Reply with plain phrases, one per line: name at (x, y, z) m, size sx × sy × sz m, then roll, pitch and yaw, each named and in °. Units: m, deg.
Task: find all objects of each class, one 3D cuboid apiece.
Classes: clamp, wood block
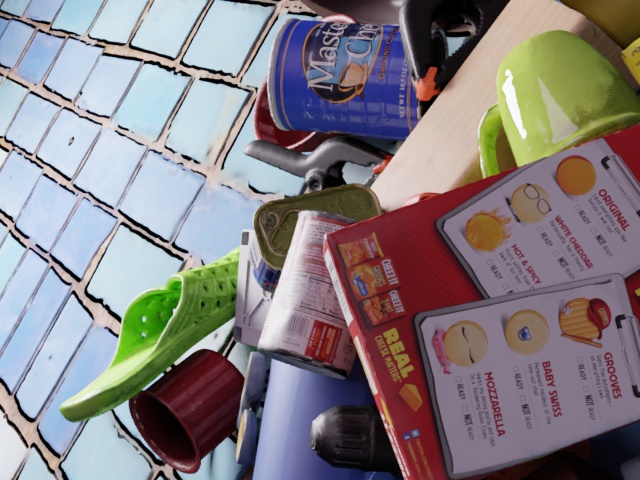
clamp at (0.004, -0.043, 1.017) m, size 0.172 × 0.039 × 0.120 m, roll -2°, pitch 107°, yaw 39°
clamp at (0.135, -0.204, 0.894) m, size 0.036 × 0.164 × 0.210 m, roll 94°, pitch -167°, yaw -67°
wood block at (0.144, -0.081, 0.838) m, size 0.206 × 0.090 × 0.090 m, roll -53°, pitch 35°, yaw 10°

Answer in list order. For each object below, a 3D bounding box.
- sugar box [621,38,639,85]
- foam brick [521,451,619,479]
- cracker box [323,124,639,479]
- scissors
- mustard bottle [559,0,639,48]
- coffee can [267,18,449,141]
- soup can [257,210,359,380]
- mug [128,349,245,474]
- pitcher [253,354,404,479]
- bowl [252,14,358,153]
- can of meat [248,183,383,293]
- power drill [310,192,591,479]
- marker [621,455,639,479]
sugar box at (0.260, -0.058, 0.674) m, size 0.048 × 0.093 × 0.176 m, roll -42°, pitch 39°, yaw 22°
foam brick at (0.160, 0.172, 0.646) m, size 0.053 × 0.078 × 0.051 m, roll -44°, pitch 37°, yaw 23°
cracker box at (0.127, 0.043, 0.641) m, size 0.213 × 0.072 × 0.164 m, roll -19°, pitch 80°, yaw -4°
scissors at (-0.063, 0.165, 0.891) m, size 0.202 × 0.016 × 0.096 m, roll 103°, pitch 173°, yaw -53°
mustard bottle at (0.175, -0.226, 0.814) m, size 0.058 × 0.191 × 0.096 m, roll -44°, pitch 38°, yaw 22°
coffee can at (0.036, -0.143, 0.958) m, size 0.140 × 0.102 × 0.102 m, roll 8°, pitch 68°, yaw 18°
soup can at (0.003, 0.038, 0.739) m, size 0.069 × 0.068 × 0.102 m, roll 3°, pitch 71°, yaw 52°
mug at (-0.115, 0.163, 0.989) m, size 0.093 × 0.117 × 0.081 m, roll 29°, pitch 48°, yaw 29°
pitcher at (0.018, 0.152, 0.796) m, size 0.145 × 0.149 × 0.243 m, roll 4°, pitch 70°, yaw 21°
bowl at (0.003, -0.149, 1.096) m, size 0.162 × 0.055 × 0.162 m, roll -31°, pitch 44°, yaw 35°
can of meat at (-0.006, 0.001, 0.858) m, size 0.084 × 0.102 × 0.057 m, roll 117°, pitch 139°, yaw -71°
power drill at (0.088, 0.066, 0.707) m, size 0.057 × 0.184 × 0.187 m, roll 142°, pitch 133°, yaw -76°
marker at (0.236, 0.116, 0.642) m, size 0.121 × 0.020 × 0.020 m, roll -39°, pitch 40°, yaw 29°
